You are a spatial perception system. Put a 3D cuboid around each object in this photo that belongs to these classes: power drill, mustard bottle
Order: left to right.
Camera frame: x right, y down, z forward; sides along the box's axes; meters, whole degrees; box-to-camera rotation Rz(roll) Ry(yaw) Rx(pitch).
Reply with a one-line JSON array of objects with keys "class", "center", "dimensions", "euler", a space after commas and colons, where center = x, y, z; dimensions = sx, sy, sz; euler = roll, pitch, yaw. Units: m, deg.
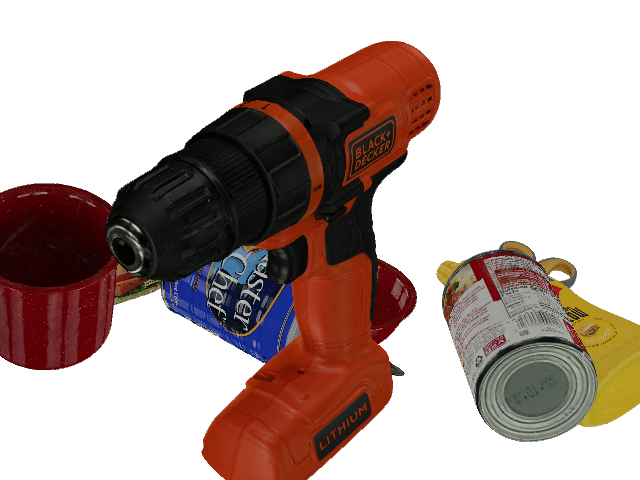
[{"class": "power drill", "center": [-0.015, 0.021, 0.464], "dimensions": [0.057, 0.188, 0.184], "euler": [27, 41, 29]}, {"class": "mustard bottle", "center": [0.161, 0.064, 0.817], "dimensions": [0.096, 0.058, 0.192], "euler": [-25, 39, -30]}]

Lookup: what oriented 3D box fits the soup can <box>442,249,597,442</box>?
[{"class": "soup can", "center": [0.112, 0.058, 0.610], "dimensions": [0.068, 0.068, 0.102], "euler": [0, 27, -5]}]

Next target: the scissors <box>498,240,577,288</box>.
[{"class": "scissors", "center": [0.192, 0.038, 1.109], "dimensions": [0.201, 0.016, 0.096], "euler": [-11, 37, -43]}]

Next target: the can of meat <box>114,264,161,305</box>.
[{"class": "can of meat", "center": [-0.216, 0.017, 1.149], "dimensions": [0.058, 0.084, 0.101], "euler": [18, 25, 41]}]

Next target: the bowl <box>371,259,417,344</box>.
[{"class": "bowl", "center": [0.014, 0.069, 1.078], "dimensions": [0.162, 0.055, 0.162], "euler": [5, 28, -3]}]

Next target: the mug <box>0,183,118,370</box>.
[{"class": "mug", "center": [-0.176, 0.030, 0.648], "dimensions": [0.093, 0.082, 0.117], "euler": [37, 48, 23]}]

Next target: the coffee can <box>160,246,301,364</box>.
[{"class": "coffee can", "center": [-0.048, 0.044, 0.892], "dimensions": [0.140, 0.103, 0.102], "euler": [26, 13, 28]}]
